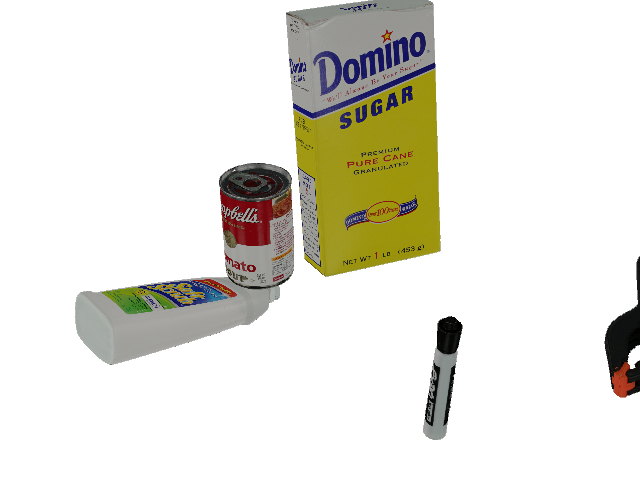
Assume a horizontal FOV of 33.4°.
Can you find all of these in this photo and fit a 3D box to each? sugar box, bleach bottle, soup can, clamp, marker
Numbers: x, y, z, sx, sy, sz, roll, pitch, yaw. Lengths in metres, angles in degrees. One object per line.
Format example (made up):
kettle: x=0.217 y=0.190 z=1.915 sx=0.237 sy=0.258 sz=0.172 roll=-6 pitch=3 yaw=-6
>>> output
sugar box: x=0.031 y=-0.071 z=0.724 sx=0.093 sy=0.176 sz=0.048 roll=-13 pitch=25 yaw=-19
bleach bottle: x=-0.164 y=0.082 z=1.307 sx=0.250 sy=0.068 sz=0.103 roll=-13 pitch=30 yaw=-35
soup can: x=-0.060 y=-0.013 z=1.013 sx=0.068 sy=0.102 sz=0.068 roll=-1 pitch=33 yaw=0
clamp: x=0.304 y=0.072 z=0.967 sx=0.171 sy=0.039 sz=0.120 roll=-33 pitch=37 yaw=-26
marker: x=0.094 y=0.107 z=0.827 sx=0.020 sy=0.121 sz=0.020 roll=2 pitch=37 yaw=-2
